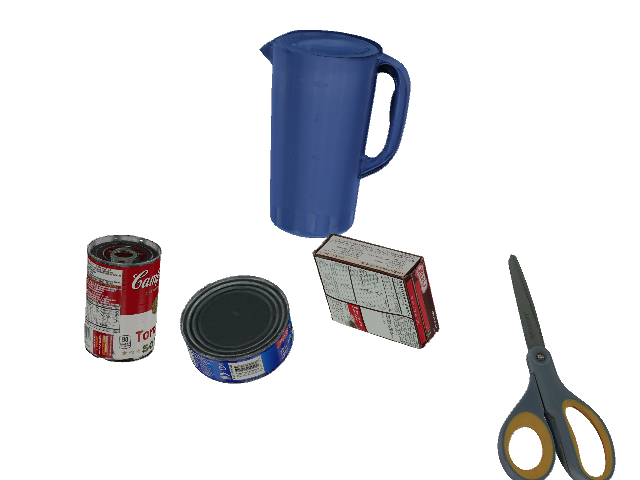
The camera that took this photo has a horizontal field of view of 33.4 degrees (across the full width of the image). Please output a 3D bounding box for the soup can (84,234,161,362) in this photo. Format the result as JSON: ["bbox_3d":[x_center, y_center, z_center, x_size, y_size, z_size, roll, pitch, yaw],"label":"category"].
[{"bbox_3d":[-0.186,0.054,0.999,0.068,0.102,0.068,6,21,-3],"label":"soup can"}]

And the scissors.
[{"bbox_3d":[0.159,0.107,0.841,0.096,0.202,0.016,-19,-28,-14],"label":"scissors"}]

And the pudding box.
[{"bbox_3d":[0.053,0.048,1.023,0.114,0.090,0.039,14,43,36],"label":"pudding box"}]

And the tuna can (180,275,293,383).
[{"bbox_3d":[-0.064,0.070,0.834,0.086,0.034,0.086,-5,44,5],"label":"tuna can"}]

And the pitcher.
[{"bbox_3d":[0.009,-0.129,1.311,0.144,0.243,0.149,-9,27,-29],"label":"pitcher"}]
